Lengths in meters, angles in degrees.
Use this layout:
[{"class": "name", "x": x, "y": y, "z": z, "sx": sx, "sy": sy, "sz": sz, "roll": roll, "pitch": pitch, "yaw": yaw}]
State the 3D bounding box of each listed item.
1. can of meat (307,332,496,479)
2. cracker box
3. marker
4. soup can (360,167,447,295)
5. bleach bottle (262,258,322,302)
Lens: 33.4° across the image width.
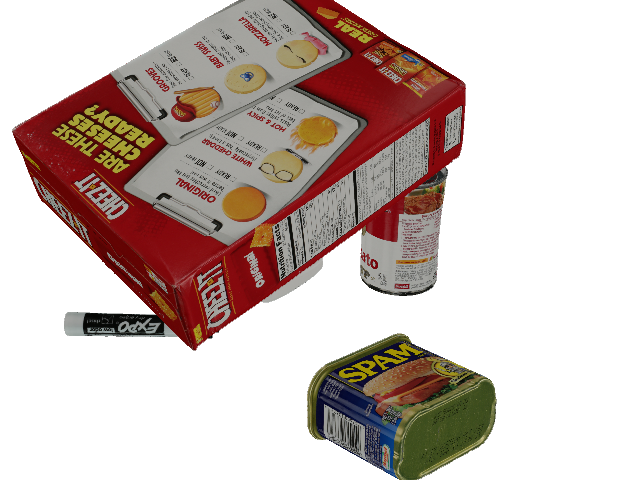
[{"class": "can of meat", "x": 0.056, "y": 0.112, "z": 0.717, "sx": 0.101, "sy": 0.057, "sz": 0.084, "roll": -18, "pitch": 28, "yaw": -39}, {"class": "cracker box", "x": -0.045, "y": -0.057, "z": 0.639, "sx": 0.213, "sy": 0.072, "sz": 0.164, "roll": -36, "pitch": 55, "yaw": -22}, {"class": "marker", "x": -0.139, "y": 0.066, "z": 0.837, "sx": 0.121, "sy": 0.020, "sz": 0.020, "roll": 1, "pitch": 0, "yaw": 4}, {"class": "soup can", "x": 0.068, "y": -0.014, "z": 0.892, "sx": 0.068, "sy": 0.102, "sz": 0.068, "roll": 1, "pitch": 27, "yaw": -1}, {"class": "bleach bottle", "x": -0.049, "y": -0.065, "z": 1.053, "sx": 0.068, "sy": 0.251, "sz": 0.102, "roll": 25, "pitch": 42, "yaw": 33}]
